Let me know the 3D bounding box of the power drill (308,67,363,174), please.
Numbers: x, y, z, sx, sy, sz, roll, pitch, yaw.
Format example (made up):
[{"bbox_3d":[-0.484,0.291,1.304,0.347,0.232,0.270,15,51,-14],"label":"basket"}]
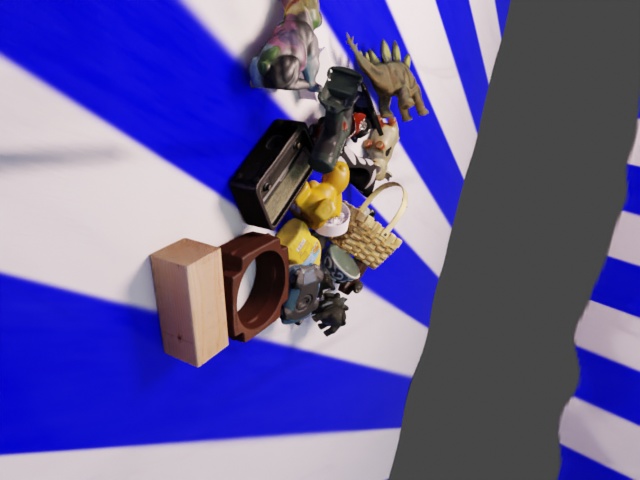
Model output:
[{"bbox_3d":[0.035,-0.273,1.157,0.207,0.086,0.232,112,-1,-64],"label":"power drill"}]

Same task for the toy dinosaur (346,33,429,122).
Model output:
[{"bbox_3d":[0.193,-0.438,1.474,0.471,0.105,0.198,-4,78,-63],"label":"toy dinosaur"}]

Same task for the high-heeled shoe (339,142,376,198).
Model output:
[{"bbox_3d":[0.085,-0.172,1.450,0.248,0.086,0.145,61,40,-37],"label":"high-heeled shoe"}]

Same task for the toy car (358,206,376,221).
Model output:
[{"bbox_3d":[0.155,-0.036,1.681,0.201,0.056,0.073,54,48,-57],"label":"toy car"}]

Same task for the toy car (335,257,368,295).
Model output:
[{"bbox_3d":[0.117,0.068,1.592,0.202,0.089,0.053,-56,147,-10],"label":"toy car"}]

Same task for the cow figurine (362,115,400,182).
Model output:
[{"bbox_3d":[0.181,-0.260,1.604,0.127,0.086,0.195,49,58,-50],"label":"cow figurine"}]

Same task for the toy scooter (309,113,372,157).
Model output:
[{"bbox_3d":[0.035,-0.280,1.314,0.184,0.075,0.135,-42,106,-24],"label":"toy scooter"}]

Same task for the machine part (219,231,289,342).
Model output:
[{"bbox_3d":[-0.153,0.095,1.135,0.201,0.087,0.201,-31,130,-53],"label":"machine part"}]

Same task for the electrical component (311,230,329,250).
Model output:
[{"bbox_3d":[-0.003,-0.004,1.435,0.094,0.021,0.063,-25,123,-56],"label":"electrical component"}]

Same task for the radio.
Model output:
[{"bbox_3d":[-0.092,-0.145,1.149,0.229,0.073,0.131,-61,149,-31],"label":"radio"}]

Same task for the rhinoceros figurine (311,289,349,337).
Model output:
[{"bbox_3d":[0.027,0.190,1.469,0.112,0.073,0.190,-38,-169,2],"label":"rhinoceros figurine"}]

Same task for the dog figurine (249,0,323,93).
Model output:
[{"bbox_3d":[-0.061,-0.406,1.066,0.191,0.109,0.219,-18,113,-55],"label":"dog figurine"}]

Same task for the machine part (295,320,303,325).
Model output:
[{"bbox_3d":[-0.058,0.161,1.393,0.084,0.039,0.138,-53,146,-29],"label":"machine part"}]

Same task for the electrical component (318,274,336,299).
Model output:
[{"bbox_3d":[-0.006,0.126,1.446,0.102,0.078,0.045,61,25,-60],"label":"electrical component"}]

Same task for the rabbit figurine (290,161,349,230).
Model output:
[{"bbox_3d":[0.017,-0.109,1.303,0.173,0.122,0.162,-56,160,-16],"label":"rabbit figurine"}]

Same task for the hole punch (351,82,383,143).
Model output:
[{"bbox_3d":[0.109,-0.336,1.448,0.142,0.092,0.116,47,29,-55],"label":"hole punch"}]

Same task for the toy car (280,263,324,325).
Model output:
[{"bbox_3d":[-0.063,0.114,1.276,0.109,0.103,0.161,-16,130,-40],"label":"toy car"}]
